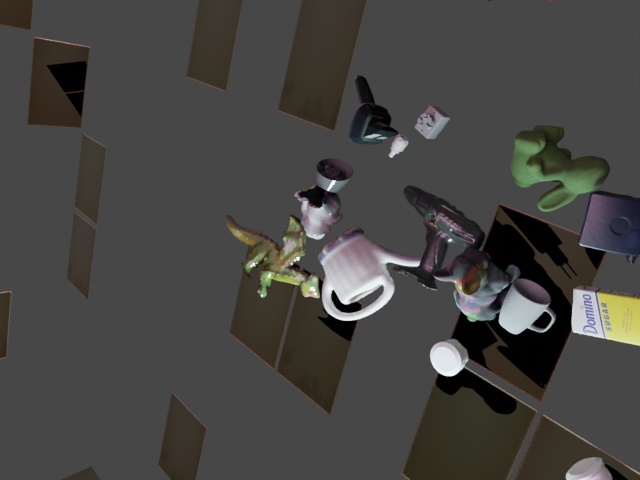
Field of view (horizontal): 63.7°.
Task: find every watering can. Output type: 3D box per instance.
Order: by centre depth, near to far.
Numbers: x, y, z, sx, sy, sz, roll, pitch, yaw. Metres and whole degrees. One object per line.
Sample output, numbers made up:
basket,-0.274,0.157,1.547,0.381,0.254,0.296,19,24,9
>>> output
watering can,0.128,0.063,1.353,0.344,0.104,0.227,-37,69,22

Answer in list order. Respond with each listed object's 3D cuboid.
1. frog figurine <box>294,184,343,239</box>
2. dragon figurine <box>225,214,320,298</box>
frog figurine,0.004,-0.074,1.461,0.138,0.125,0.156,13,140,31
dragon figurine,-0.134,0.022,1.592,0.240,0.122,0.415,-39,70,18
